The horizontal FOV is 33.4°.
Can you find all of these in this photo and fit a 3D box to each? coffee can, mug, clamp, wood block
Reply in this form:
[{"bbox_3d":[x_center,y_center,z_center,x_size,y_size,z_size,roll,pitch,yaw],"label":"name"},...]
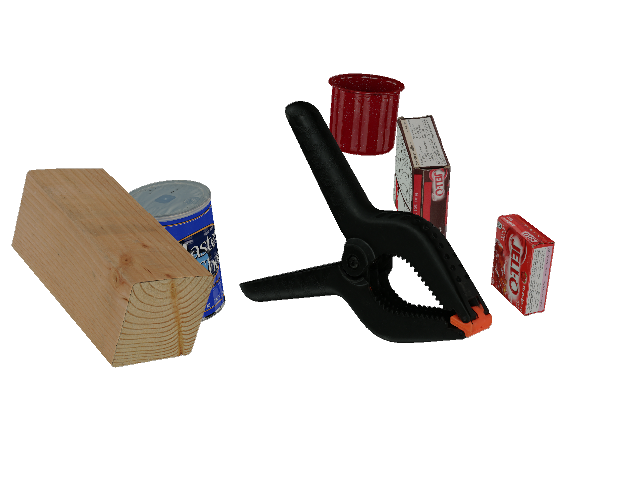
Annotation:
[{"bbox_3d":[-0.169,0.014,1.230,0.103,0.140,0.103,-4,26,2],"label":"coffee can"},{"bbox_3d":[0.059,-0.157,1.316,0.093,0.081,0.117,17,26,28],"label":"mug"},{"bbox_3d":[0.031,0.002,0.758,0.210,0.165,0.036,24,26,34],"label":"clamp"},{"bbox_3d":[-0.202,0.019,1.015,0.090,0.091,0.206,-5,34,-43],"label":"wood block"}]

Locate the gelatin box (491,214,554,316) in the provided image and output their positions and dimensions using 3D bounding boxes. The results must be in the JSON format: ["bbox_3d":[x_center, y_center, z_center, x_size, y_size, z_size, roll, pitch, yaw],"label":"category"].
[{"bbox_3d":[0.219,0.026,1.165,0.030,0.089,0.073,-10,30,-19],"label":"gelatin box"}]

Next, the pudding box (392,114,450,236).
[{"bbox_3d":[0.094,-0.054,0.994,0.039,0.090,0.113,-2,31,-5],"label":"pudding box"}]
